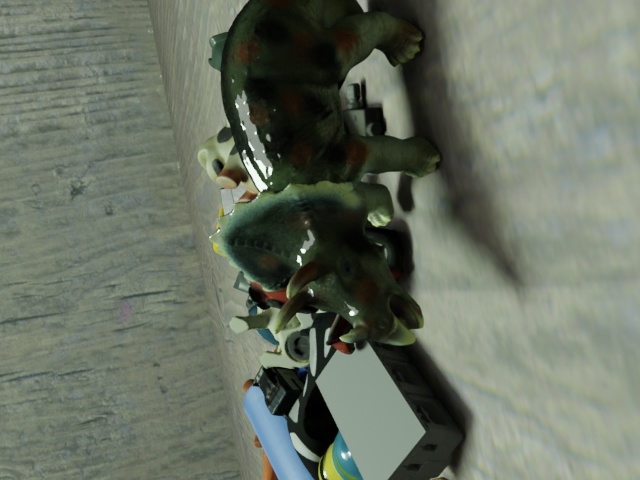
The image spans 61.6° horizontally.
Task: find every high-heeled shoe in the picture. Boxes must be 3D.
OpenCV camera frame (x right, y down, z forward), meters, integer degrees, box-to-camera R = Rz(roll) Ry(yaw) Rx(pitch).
[{"bbox_3d":[0.020,0.216,0.731,0.145,0.086,0.248,-12,85,57],"label":"high-heeled shoe"}]

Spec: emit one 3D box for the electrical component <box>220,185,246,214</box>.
[{"bbox_3d":[-0.090,-0.063,0.831,0.134,0.058,0.114,-10,91,30],"label":"electrical component"}]

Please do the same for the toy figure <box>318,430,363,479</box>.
[{"bbox_3d":[0.048,0.271,0.672,0.089,0.082,0.180,34,144,23],"label":"toy figure"}]

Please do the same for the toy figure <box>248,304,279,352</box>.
[{"bbox_3d":[-0.069,0.178,0.983,0.154,0.058,0.064,54,147,-6],"label":"toy figure"}]

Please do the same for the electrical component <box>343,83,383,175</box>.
[{"bbox_3d":[0.045,-0.116,0.560,0.063,0.021,0.094,-152,54,-67],"label":"electrical component"}]

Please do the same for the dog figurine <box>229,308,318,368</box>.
[{"bbox_3d":[-0.043,0.120,0.894,0.172,0.121,0.190,51,-165,-2],"label":"dog figurine"}]

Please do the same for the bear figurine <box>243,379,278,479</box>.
[{"bbox_3d":[-0.083,0.364,1.074,0.196,0.120,0.131,-129,29,-58],"label":"bear figurine"}]

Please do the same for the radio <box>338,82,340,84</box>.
[{"bbox_3d":[-0.047,-0.208,0.698,0.229,0.073,0.131,139,118,-69],"label":"radio"}]

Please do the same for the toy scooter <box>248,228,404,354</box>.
[{"bbox_3d":[-0.006,0.048,0.567,0.075,0.184,0.135,-22,-62,-71],"label":"toy scooter"}]

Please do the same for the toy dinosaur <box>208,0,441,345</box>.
[{"bbox_3d":[-0.014,-0.113,0.443,0.131,0.192,0.404,-19,85,56],"label":"toy dinosaur"}]

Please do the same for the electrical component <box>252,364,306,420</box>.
[{"bbox_3d":[-0.046,0.244,0.826,0.119,0.074,0.047,40,104,49],"label":"electrical component"}]

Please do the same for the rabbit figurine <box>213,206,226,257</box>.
[{"bbox_3d":[-0.140,-0.027,1.035,0.173,0.122,0.162,74,180,-69],"label":"rabbit figurine"}]

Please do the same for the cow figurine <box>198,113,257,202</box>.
[{"bbox_3d":[-0.063,-0.102,0.617,0.085,0.195,0.127,51,-130,-45],"label":"cow figurine"}]

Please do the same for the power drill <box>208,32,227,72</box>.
[{"bbox_3d":[-0.131,-0.252,0.938,0.232,0.086,0.207,143,107,-73],"label":"power drill"}]

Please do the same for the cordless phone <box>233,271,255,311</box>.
[{"bbox_3d":[-0.091,0.137,1.061,0.184,0.089,0.146,63,157,12],"label":"cordless phone"}]
